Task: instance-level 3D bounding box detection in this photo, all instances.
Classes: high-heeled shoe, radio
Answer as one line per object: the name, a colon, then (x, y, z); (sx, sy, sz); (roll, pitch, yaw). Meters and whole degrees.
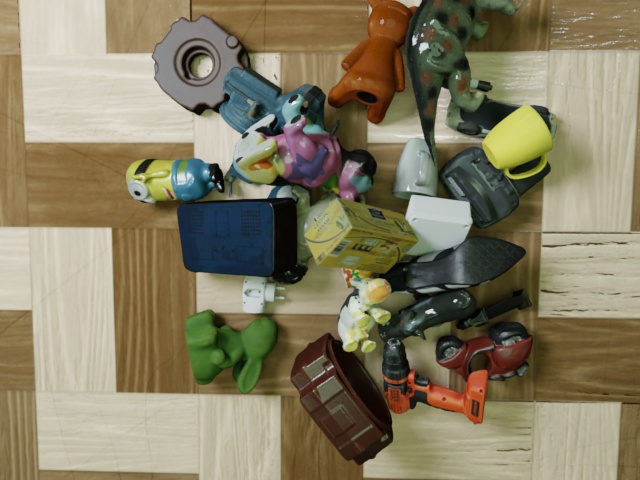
high-heeled shoe: (0.233, 0.055, 0.975); (0.249, 0.145, 0.086); (-6, 76, -1)
radio: (-0.149, -0.006, 0.962); (0.230, 0.073, 0.131); (1, 98, 35)

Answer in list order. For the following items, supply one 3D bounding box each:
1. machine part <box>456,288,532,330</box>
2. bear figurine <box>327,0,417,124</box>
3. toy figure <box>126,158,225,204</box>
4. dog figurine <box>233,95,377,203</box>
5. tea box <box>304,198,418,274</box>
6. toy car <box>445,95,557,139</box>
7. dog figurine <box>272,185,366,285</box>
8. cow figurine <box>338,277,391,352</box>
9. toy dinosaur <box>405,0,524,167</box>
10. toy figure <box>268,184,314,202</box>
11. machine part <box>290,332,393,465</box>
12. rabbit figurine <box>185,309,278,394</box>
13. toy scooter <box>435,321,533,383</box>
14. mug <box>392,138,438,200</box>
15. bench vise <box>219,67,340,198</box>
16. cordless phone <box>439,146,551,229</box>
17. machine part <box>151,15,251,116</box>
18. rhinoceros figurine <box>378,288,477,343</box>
machine part: (0.326, 0.134, 1.011); (0.139, 0.084, 0.039); (-22, 71, -4)
bear figurine: (0.101, -0.331, 0.966); (0.120, 0.132, 0.196); (18, 75, -10)
toy figure: (-0.270, -0.112, 1.001); (0.180, 0.089, 0.082); (-7, 125, 5)
dog figurine: (-0.014, -0.115, 0.901); (0.191, 0.109, 0.219); (-33, 123, 14)
tea box: (0.071, -0.003, 0.901); (0.098, 0.169, 0.068); (-47, 53, 29)
toy car: (0.333, -0.218, 0.985); (0.202, 0.056, 0.073); (12, 89, 0)
dog figurine: (-0.005, -0.005, 1.011); (0.172, 0.121, 0.190); (-3, 136, -31)
cow figurine: (0.080, 0.120, 0.982); (0.068, 0.098, 0.167); (3, 126, -23)
toy dinosaur: (0.206, -0.345, 0.898); (0.192, 0.131, 0.404); (23, 81, -22)
toy figure: (-0.042, -0.104, 1.009); (0.064, 0.058, 0.154); (37, 95, -33)
machine part: (0.043, 0.277, 0.964); (0.087, 0.201, 0.201); (-38, 92, 6)
rabbit figurine: (-0.158, 0.208, 1.014); (0.170, 0.121, 0.159); (-11, 98, -12)
toy scooter: (0.317, 0.235, 1.015); (0.184, 0.075, 0.135); (-14, 95, 6)
mug: (0.177, -0.132, 0.976); (0.081, 0.109, 0.107); (6, 82, 6)
bench vise: (-0.096, -0.188, 0.975); (0.223, 0.129, 0.240); (26, 120, -15)
cordless phone: (0.329, -0.125, 0.991); (0.184, 0.089, 0.146); (-38, 91, -7)
machine part: (-0.222, -0.323, 0.996); (0.179, 0.056, 0.179); (0, 95, 4)
rhinoceros figurine: (0.198, 0.141, 0.990); (0.190, 0.112, 0.073); (-26, 99, 24)
